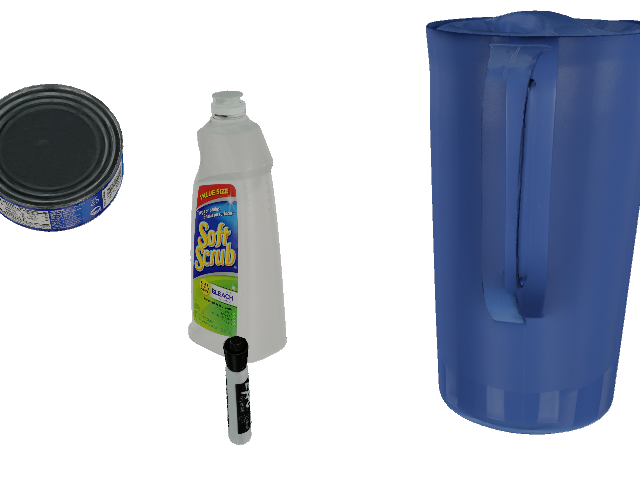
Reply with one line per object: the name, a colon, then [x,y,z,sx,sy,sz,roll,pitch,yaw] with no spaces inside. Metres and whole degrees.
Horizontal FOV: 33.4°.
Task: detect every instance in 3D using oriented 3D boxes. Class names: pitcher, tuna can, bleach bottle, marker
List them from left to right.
tuna can: [-0.160,-0.049,0.637,0.086,0.086,0.034,0,-28,-8]
bleach bottle: [-0.084,-0.016,1.000,0.103,0.251,0.067,18,30,41]
marker: [-0.064,0.117,0.828,0.020,0.121,0.020,1,45,-1]
pitcher: [0.123,-0.011,0.630,0.149,0.243,0.145,-8,17,-24]
